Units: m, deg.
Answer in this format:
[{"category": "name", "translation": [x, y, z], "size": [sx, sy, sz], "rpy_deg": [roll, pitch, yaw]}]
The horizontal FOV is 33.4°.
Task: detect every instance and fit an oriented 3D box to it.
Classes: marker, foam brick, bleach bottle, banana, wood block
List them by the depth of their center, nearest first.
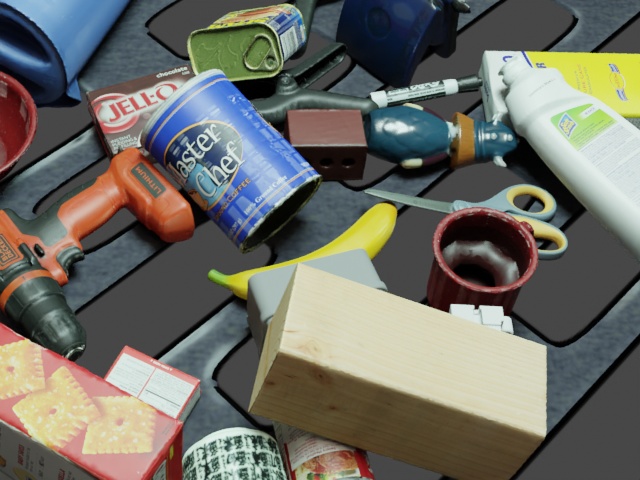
[{"category": "wood block", "translation": [0.061, 0.107, 0.819], "size": [0.206, 0.090, 0.090], "rpy_deg": [18, 46, -7]}, {"category": "banana", "translation": [-0.001, 0.016, 0.985], "size": [0.197, 0.037, 0.070], "rpy_deg": [-20, 58, -20]}, {"category": "bleach bottle", "translation": [0.274, -0.089, 1.047], "size": [0.102, 0.068, 0.251], "rpy_deg": [-33, 72, -23]}, {"category": "foam brick", "translation": [0.004, -0.094, 1.059], "size": [0.078, 0.053, 0.051], "rpy_deg": [-2, 54, -6]}, {"category": "marker", "translation": [0.113, -0.157, 1.129], "size": [0.121, 0.020, 0.020], "rpy_deg": [-11, 55, -4]}]

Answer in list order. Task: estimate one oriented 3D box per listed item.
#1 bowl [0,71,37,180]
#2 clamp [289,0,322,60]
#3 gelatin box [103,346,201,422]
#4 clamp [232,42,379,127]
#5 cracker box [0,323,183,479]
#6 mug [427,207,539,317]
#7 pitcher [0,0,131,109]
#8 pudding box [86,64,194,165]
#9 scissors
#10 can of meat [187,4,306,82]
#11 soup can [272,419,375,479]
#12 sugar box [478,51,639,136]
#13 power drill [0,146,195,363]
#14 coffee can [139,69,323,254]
[{"category": "bowl", "translation": [-0.350, -0.095, 1.023], "size": [0.162, 0.055, 0.162], "rpy_deg": [3, 53, -4]}, {"category": "clamp", "translation": [-0.034, -0.301, 1.221], "size": [0.165, 0.036, 0.209], "rpy_deg": [32, 57, 15]}, {"category": "gelatin box", "translation": [-0.151, 0.142, 0.881], "size": [0.073, 0.030, 0.089], "rpy_deg": [23, 57, 11]}, {"category": "clamp", "translation": [-0.032, -0.160, 1.115], "size": [0.171, 0.039, 0.120], "rpy_deg": [-5, 41, -6]}, {"category": "cracker box", "translation": [-0.205, 0.146, 0.789], "size": [0.214, 0.164, 0.072], "rpy_deg": [27, 54, 14]}, {"category": "mug", "translation": [0.150, 0.025, 0.965], "size": [0.117, 0.081, 0.093], "rpy_deg": [-37, 64, -28]}, {"category": "pitcher", "translation": [-0.273, -0.267, 1.110], "size": [0.145, 0.149, 0.242], "rpy_deg": [15, 50, 13]}, {"category": "pudding box", "translation": [-0.168, -0.122, 1.072], "size": [0.113, 0.039, 0.090], "rpy_deg": [-18, 57, -18]}, {"category": "scissors", "translation": [0.149, -0.039, 1.043], "size": [0.202, 0.016, 0.096], "rpy_deg": [23, 49, 4]}, {"category": "can of meat", "translation": [-0.073, -0.205, 1.105], "size": [0.102, 0.057, 0.083], "rpy_deg": [-3, 25, 23]}, {"category": "soup can", "translation": [0.001, 0.163, 0.856], "size": [0.068, 0.068, 0.102], "rpy_deg": [-8, 54, -12]}, {"category": "sugar box", "translation": [0.263, -0.155, 1.135], "size": [0.176, 0.048, 0.093], "rpy_deg": [1, 53, -6]}, {"category": "power drill", "translation": [-0.209, 0.006, 0.960], "size": [0.187, 0.057, 0.185], "rpy_deg": [-31, 62, -25]}, {"category": "coffee can", "translation": [-0.081, -0.072, 0.981], "size": [0.140, 0.103, 0.102], "rpy_deg": [47, 61, 7]}]
